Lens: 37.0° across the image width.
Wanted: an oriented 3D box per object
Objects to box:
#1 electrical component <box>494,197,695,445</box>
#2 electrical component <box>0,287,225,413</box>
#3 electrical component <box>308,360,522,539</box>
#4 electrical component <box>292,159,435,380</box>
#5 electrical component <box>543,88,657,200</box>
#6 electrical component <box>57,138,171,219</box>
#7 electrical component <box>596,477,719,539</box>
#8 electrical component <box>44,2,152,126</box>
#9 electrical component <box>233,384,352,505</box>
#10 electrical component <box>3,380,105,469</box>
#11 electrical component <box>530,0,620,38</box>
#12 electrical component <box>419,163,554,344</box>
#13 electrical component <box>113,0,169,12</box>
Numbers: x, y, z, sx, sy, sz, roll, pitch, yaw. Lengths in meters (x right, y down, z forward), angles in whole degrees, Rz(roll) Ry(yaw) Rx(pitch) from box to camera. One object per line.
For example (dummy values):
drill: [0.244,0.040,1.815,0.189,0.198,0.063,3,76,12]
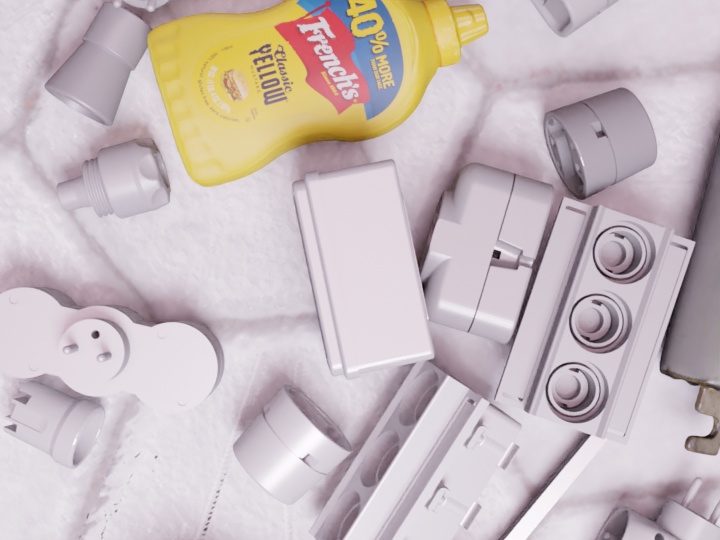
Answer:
electrical component: [0.133,0.029,0.622,0.079,0.063,0.121,19,89,0]
electrical component: [-0.149,0.046,0.614,0.138,0.074,0.052,13,89,0]
electrical component: [0.034,0.121,0.616,0.063,0.079,0.121,33,89,-20]
electrical component: [0.000,0.000,0.599,0.056,0.109,0.108,-12,90,-3]
electrical component: [0.141,-0.075,0.629,0.047,0.055,0.055,-23,90,-4]
electrical component: [-0.145,-0.050,0.630,0.062,0.043,0.043,-15,90,0]
electrical component: [0.188,0.161,0.631,0.077,0.044,0.079,30,89,0]
electrical component: [-0.150,-0.123,0.633,0.044,0.044,0.065,29,84,0]
electrical component: [-0.040,0.102,0.625,0.055,0.055,0.047,44,93,0]
electrical component: [-0.180,0.089,0.631,0.046,0.040,0.040,23,89,6]
electrical component: [0.119,-0.194,0.629,0.059,0.054,0.095,-35,90,-1]
electrical component: [0.069,-0.011,0.627,0.059,0.053,0.095,17,89,0]
electrical component: [-0.123,-0.179,0.622,0.077,0.043,0.079,7,57,-1]
